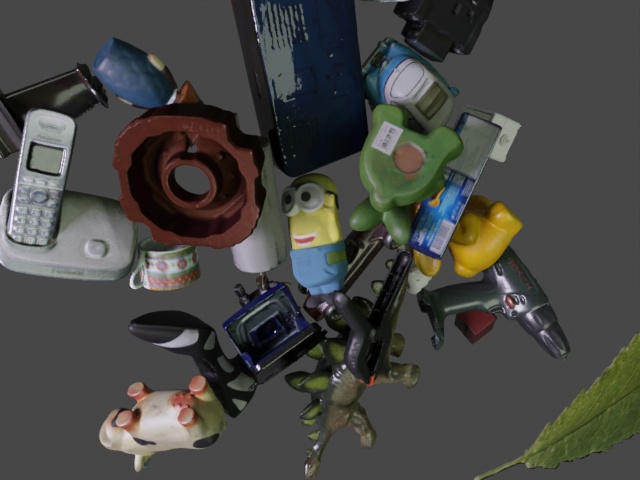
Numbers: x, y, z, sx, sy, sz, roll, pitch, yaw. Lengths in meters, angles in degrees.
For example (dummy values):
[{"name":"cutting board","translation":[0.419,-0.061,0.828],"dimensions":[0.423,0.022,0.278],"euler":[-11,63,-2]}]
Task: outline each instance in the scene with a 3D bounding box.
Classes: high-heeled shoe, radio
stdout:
[{"name":"high-heeled shoe","translation":[-0.177,0.181,0.752],"dimensions":[0.248,0.086,0.145],"euler":[19,86,-49]},{"name":"radio","translation":[-0.018,-0.207,0.674],"dimensions":[0.131,0.073,0.229],"euler":[-21,122,-18]}]

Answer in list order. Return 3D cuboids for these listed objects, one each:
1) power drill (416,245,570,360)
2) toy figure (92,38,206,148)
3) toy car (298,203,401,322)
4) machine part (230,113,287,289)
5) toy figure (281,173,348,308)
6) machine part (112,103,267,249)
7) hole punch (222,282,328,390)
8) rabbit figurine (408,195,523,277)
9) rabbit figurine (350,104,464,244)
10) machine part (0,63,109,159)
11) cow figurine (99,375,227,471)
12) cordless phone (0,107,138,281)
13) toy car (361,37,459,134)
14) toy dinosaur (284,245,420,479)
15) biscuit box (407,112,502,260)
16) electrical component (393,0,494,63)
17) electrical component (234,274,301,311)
[{"name":"power drill","translation":[0.281,0.119,0.907],"dimensions":[0.207,0.232,0.086],"euler":[-21,160,5]},{"name":"toy figure","translation":[-0.180,-0.167,0.619],"dimensions":[0.154,0.064,0.058],"euler":[33,58,-39]},{"name":"toy car","translation":[0.042,0.031,0.800],"dimensions":[0.202,0.089,0.053],"euler":[-50,143,3]},{"name":"machine part","translation":[-0.091,-0.046,0.709],"dimensions":[0.079,0.079,0.242],"euler":[-18,120,-18]},{"name":"toy figure","translation":[-0.005,-0.002,0.745],"dimensions":[0.082,0.089,0.180],"euler":[-11,97,6]},{"name":"machine part","translation":[-0.145,-0.071,0.616],"dimensions":[0.179,0.056,0.179],"euler":[2,123,3]},{"name":"hole punch","translation":[-0.065,0.133,0.752],"dimensions":[0.142,0.092,0.115],"euler":[-37,160,-17]},{"name":"rabbit figurine","translation":[0.203,-0.024,0.862],"dimensions":[0.173,0.122,0.162],"euler":[31,106,-20]},{"name":"rabbit figurine","translation":[0.111,-0.076,0.720],"dimensions":[0.121,0.170,0.159],"euler":[17,86,8]},{"name":"machine part","translation":[-0.303,-0.145,0.581],"dimensions":[0.139,0.039,0.084],"euler":[-25,116,-12]},{"name":"cow figurine","translation":[-0.222,0.259,0.752],"dimensions":[0.195,0.085,0.127],"euler":[-12,128,18]},{"name":"cordless phone","translation":[-0.272,-0.049,0.603],"dimensions":[0.146,0.089,0.184],"euler":[9,112,-29]},{"name":"toy car","translation":[0.131,-0.196,0.735],"dimensions":[0.109,0.103,0.161],"euler":[-50,126,1]},{"name":"toy dinosaur","translation":[0.064,0.191,0.884],"dimensions":[0.198,0.105,0.471],"euler":[22,97,-29]},{"name":"biscuit box","translation":[0.188,-0.074,0.765],"dimensions":[0.059,0.063,0.202],"euler":[25,103,11]},{"name":"electrical component","translation":[0.170,-0.314,0.726],"dimensions":[0.115,0.058,0.134],"euler":[20,102,-30]},{"name":"electrical component","translation":[-0.075,0.097,0.802],"dimensions":[0.078,0.045,0.102],"euler":[-27,122,-14]}]
